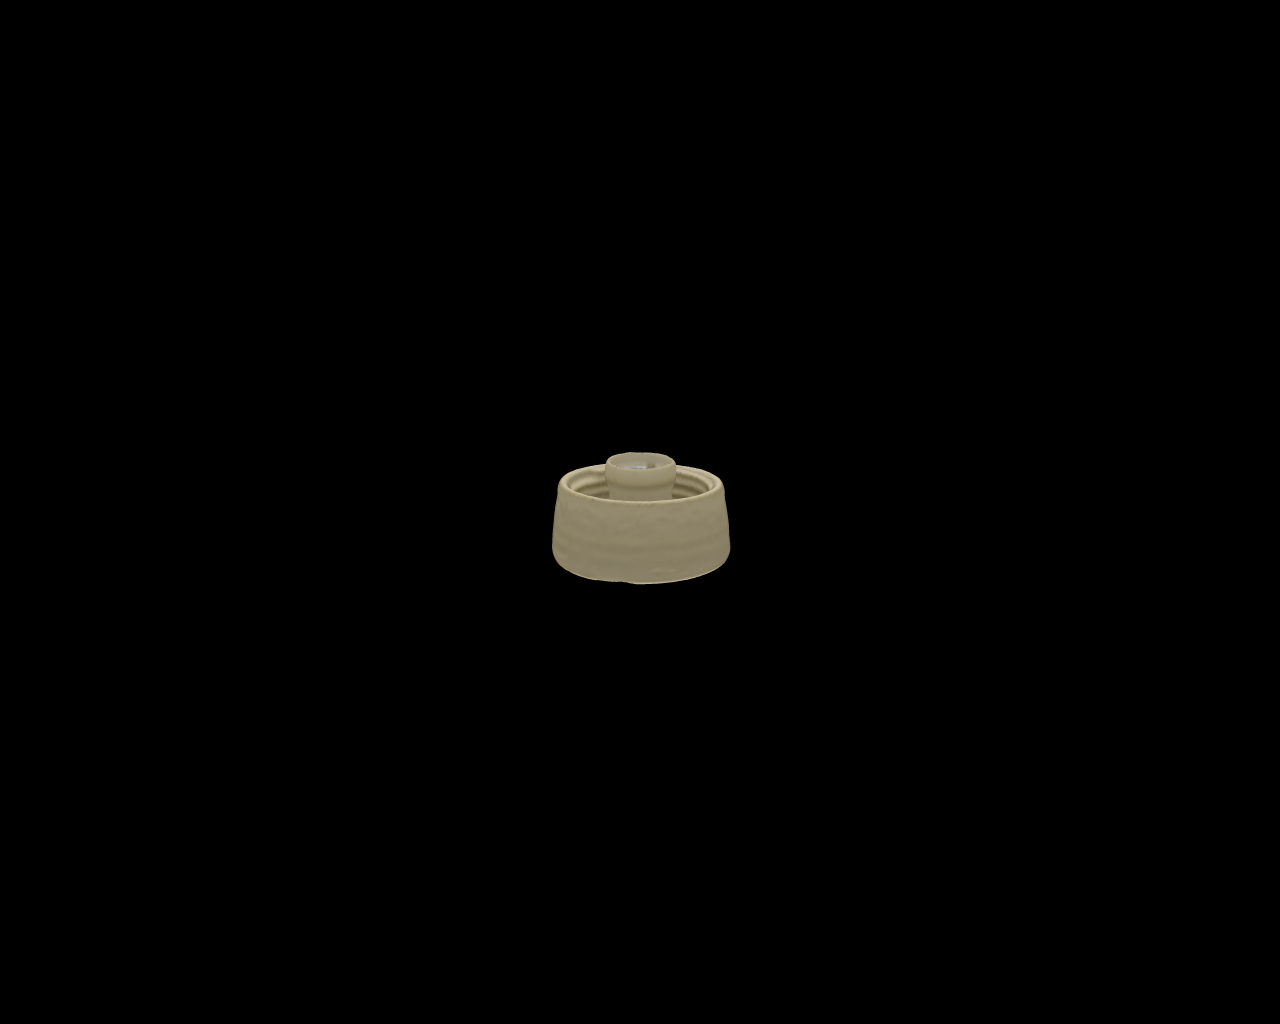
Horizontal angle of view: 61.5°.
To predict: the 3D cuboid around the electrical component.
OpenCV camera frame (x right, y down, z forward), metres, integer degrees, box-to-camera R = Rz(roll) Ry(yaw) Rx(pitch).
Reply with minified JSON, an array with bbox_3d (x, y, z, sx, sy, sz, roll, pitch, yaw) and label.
[{"bbox_3d":[0.001,-0.003,0.650,0.108,0.060,0.108,0,17,0],"label":"electrical component"}]
